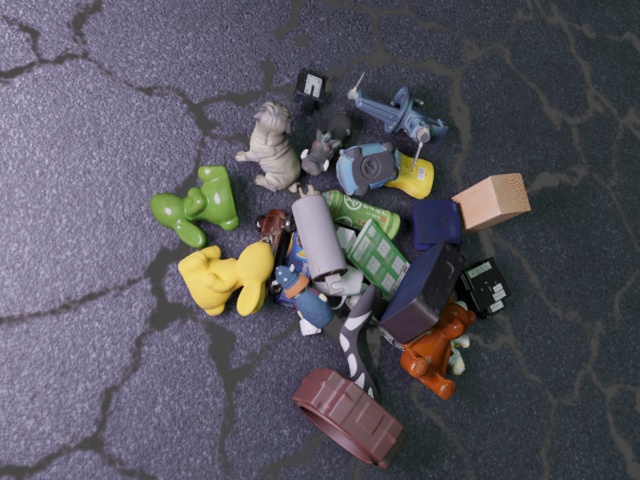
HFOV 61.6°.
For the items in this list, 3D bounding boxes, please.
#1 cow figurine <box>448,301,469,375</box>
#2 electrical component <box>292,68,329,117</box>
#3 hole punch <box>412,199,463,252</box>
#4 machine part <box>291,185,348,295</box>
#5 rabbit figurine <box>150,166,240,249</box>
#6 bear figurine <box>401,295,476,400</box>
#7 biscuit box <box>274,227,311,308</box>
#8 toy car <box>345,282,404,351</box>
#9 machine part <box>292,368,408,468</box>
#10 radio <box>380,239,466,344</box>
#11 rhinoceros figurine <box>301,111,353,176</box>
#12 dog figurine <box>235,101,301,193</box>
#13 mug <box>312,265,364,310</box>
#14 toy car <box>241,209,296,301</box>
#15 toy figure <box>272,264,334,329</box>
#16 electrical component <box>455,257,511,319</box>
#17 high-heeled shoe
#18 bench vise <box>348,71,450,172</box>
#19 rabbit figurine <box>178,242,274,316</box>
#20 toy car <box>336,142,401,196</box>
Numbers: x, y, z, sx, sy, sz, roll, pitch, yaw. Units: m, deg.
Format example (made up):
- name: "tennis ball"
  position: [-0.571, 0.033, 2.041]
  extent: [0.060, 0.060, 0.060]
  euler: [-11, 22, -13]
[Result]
- name: "cow figurine"
  position: [0.288, 0.224, 1.240]
  extent: [0.098, 0.068, 0.167]
  euler: [6, 71, -13]
- name: "electrical component"
  position: [-0.025, -0.342, 1.280]
  extent: [0.075, 0.048, 0.119]
  euler: [12, 73, -17]
- name: "hole punch"
  position: [0.274, -0.036, 1.264]
  extent: [0.116, 0.092, 0.142]
  euler: [-7, 73, 13]
- name: "machine part"
  position: [-0.002, -0.003, 1.105]
  extent: [0.079, 0.079, 0.243]
  euler: [-8, 71, -23]
- name: "rabbit figurine"
  position: [-0.256, -0.060, 1.102]
  extent: [0.170, 0.121, 0.159]
  euler: [-12, 87, -5]
- name: "bear figurine"
  position: [0.265, 0.218, 1.148]
  extent: [0.120, 0.132, 0.196]
  euler: [42, 86, -13]
- name: "biscuit box"
  position: [-0.045, 0.045, 1.163]
  extent: [0.059, 0.063, 0.202]
  euler: [17, 71, -15]
- name: "toy car"
  position: [0.148, 0.173, 1.208]
  extent: [0.201, 0.056, 0.073]
  euler: [40, 60, -9]
- name: "machine part"
  position: [0.053, 0.345, 1.045]
  extent: [0.201, 0.201, 0.087]
  euler: [42, 70, -6]
- name: "radio"
  position: [0.227, 0.107, 1.167]
  extent: [0.073, 0.131, 0.229]
  euler: [41, 47, -5]
- name: "rhinoceros figurine"
  position: [0.020, -0.214, 1.224]
  extent: [0.073, 0.112, 0.190]
  euler: [32, 59, 1]
- name: "dog figurine"
  position: [-0.083, -0.191, 1.141]
  extent: [0.172, 0.190, 0.121]
  euler: [36, 67, -11]
- name: "mug"
  position: [0.037, 0.096, 1.153]
  extent: [0.107, 0.080, 0.109]
  euler: [8, 71, 3]
- name: "toy car"
  position: [-0.111, 0.028, 1.126]
  extent: [0.089, 0.053, 0.202]
  euler: [4, 69, 26]
- name: "toy figure"
  position: [-0.036, 0.110, 1.083]
  extent: [0.064, 0.058, 0.154]
  euler: [-41, 97, -15]
- name: "electrical component"
  position: [0.396, 0.123, 1.313]
  extent: [0.115, 0.058, 0.134]
  euler: [-20, 84, -22]
- name: "high-heeled shoe"
  position: [0.107, 0.226, 1.123]
  extent: [0.145, 0.086, 0.248]
  euler: [27, 104, 10]
- name: "bench vise"
  position: [0.180, -0.298, 1.283]
  extent: [0.240, 0.128, 0.224]
  euler: [19, 41, -13]
- name: "rabbit figurine"
  position: [-0.165, 0.070, 1.049]
  extent: [0.173, 0.122, 0.162]
  euler: [-25, 82, 6]
- name: "toy car"
  position: [0.098, -0.168, 1.219]
  extent: [0.162, 0.103, 0.109]
  euler: [-23, 111, -24]
